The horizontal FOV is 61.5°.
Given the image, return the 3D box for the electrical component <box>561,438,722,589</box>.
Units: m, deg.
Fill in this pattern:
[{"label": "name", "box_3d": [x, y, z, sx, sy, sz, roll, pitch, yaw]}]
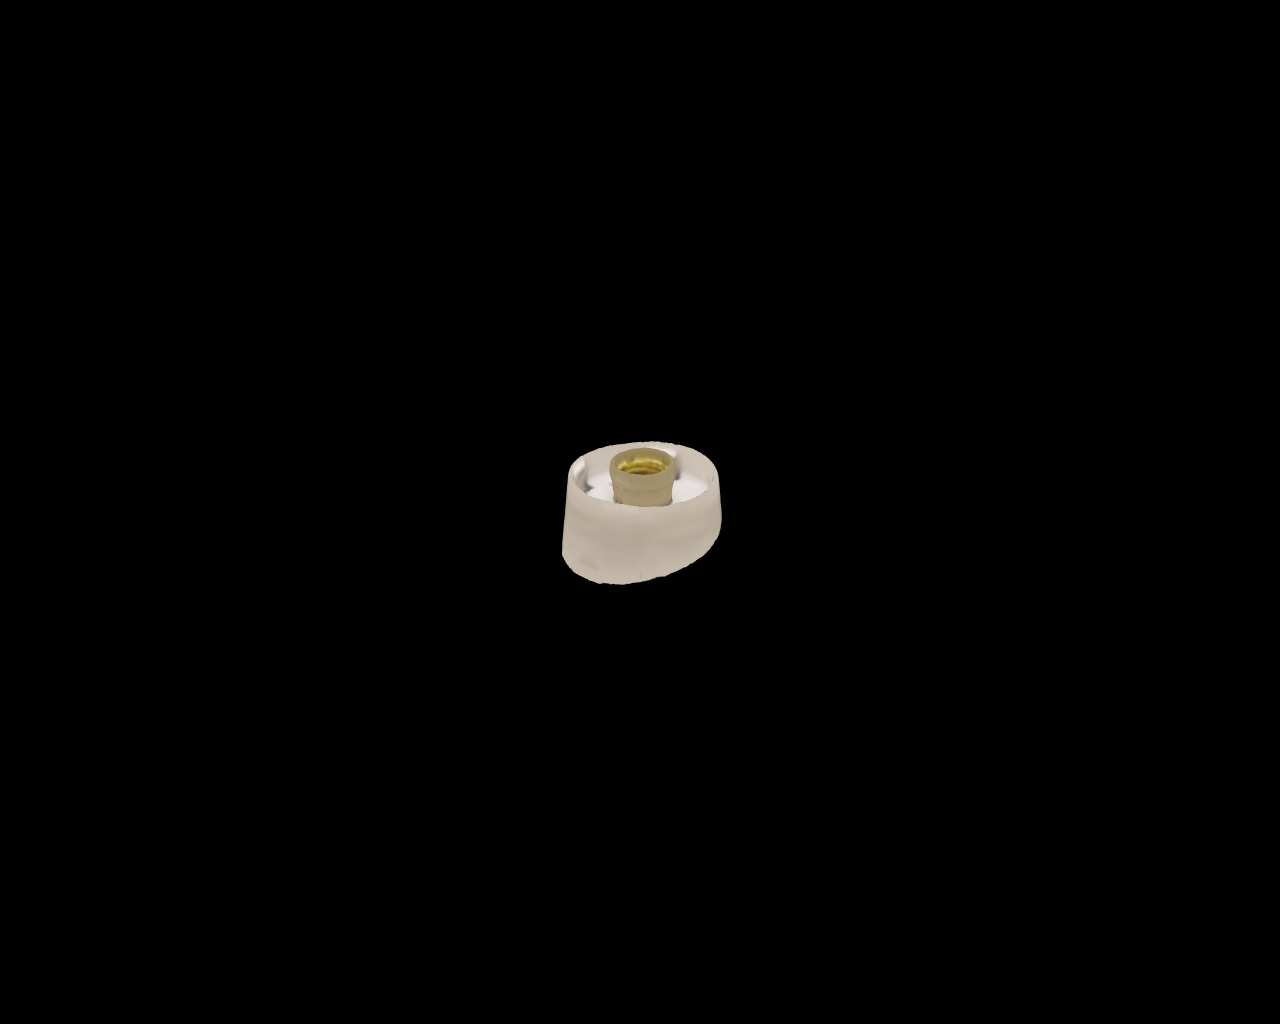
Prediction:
[{"label": "electrical component", "box_3d": [0.001, -0.003, 0.650, 0.099, 0.064, 0.099, 0, 28, 0]}]
